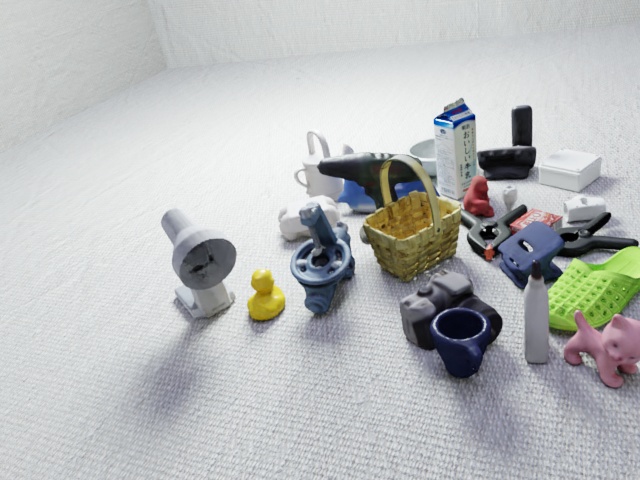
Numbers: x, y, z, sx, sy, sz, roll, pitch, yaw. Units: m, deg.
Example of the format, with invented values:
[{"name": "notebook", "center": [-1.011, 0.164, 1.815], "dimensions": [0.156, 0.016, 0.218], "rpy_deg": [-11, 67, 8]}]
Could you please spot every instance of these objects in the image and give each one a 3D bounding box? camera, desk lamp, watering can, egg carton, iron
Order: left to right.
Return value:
[{"name": "desk lamp", "center": [-0.245, 0.049, 1.142], "dimensions": [0.118, 0.214, 0.202], "rpy_deg": [-26, 32, -25]}, {"name": "egg carton", "center": [-0.027, -0.054, 1.396], "dimensions": [0.150, 0.069, 0.107], "rpy_deg": [-13, 29, -2]}, {"name": "watering can", "center": [0.009, -0.207, 1.526], "dimensions": [0.100, 0.194, 0.173], "rpy_deg": [15, 38, 38]}, {"name": "iron", "center": [0.171, -0.154, 1.429], "dimensions": [0.257, 0.142, 0.119], "rpy_deg": [-1, 31, 18]}, {"name": "camera", "center": [0.227, 0.121, 0.968], "dimensions": [0.143, 0.101, 0.136], "rpy_deg": [-24, 32, -22]}]

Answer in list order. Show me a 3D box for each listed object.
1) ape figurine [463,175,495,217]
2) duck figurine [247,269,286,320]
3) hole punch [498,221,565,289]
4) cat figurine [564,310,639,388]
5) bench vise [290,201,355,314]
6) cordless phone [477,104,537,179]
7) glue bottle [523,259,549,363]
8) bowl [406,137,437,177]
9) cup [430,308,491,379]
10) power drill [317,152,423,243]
[{"name": "ape figurine", "center": [0.369, -0.105, 1.326], "dimensions": [0.075, 0.092, 0.078], "rpy_deg": [10, 35, 32]}, {"name": "duck figurine", "center": [-0.113, 0.101, 1.137], "dimensions": [0.077, 0.086, 0.104], "rpy_deg": [-5, 30, 12]}, {"name": "hole punch", "center": [0.398, 0.026, 1.085], "dimensions": [0.101, 0.091, 0.108], "rpy_deg": [-15, 29, -7]}, {"name": "cat figurine", "center": [0.426, 0.146, 0.838], "dimensions": [0.067, 0.118, 0.127], "rpy_deg": [-26, 32, -25]}, {"name": "bench vise", "center": [-0.001, 0.006, 1.128], "dimensions": [0.121, 0.220, 0.207], "rpy_deg": [-8, 29, 6]}, {"name": "cordless phone", "center": [0.474, -0.254, 1.457], "dimensions": [0.147, 0.185, 0.094], "rpy_deg": [-3, 30, 15]}, {"name": "glue bottle", "center": [0.334, 0.104, 0.887], "dimensions": [0.037, 0.173, 0.078], "rpy_deg": [-2, 31, 16]}, {"name": "bowl", "center": [0.321, -0.219, 1.561], "dimensions": [0.167, 0.075, 0.167], "rpy_deg": [-8, 29, 5]}, {"name": "cup", "center": [0.224, 0.174, 0.883], "dimensions": [0.091, 0.095, 0.117], "rpy_deg": [-13, 29, -4]}, {"name": "power drill", "center": [0.121, -0.104, 1.290], "dimensions": [0.229, 0.209, 0.075], "rpy_deg": [-11, 29, 0]}]
